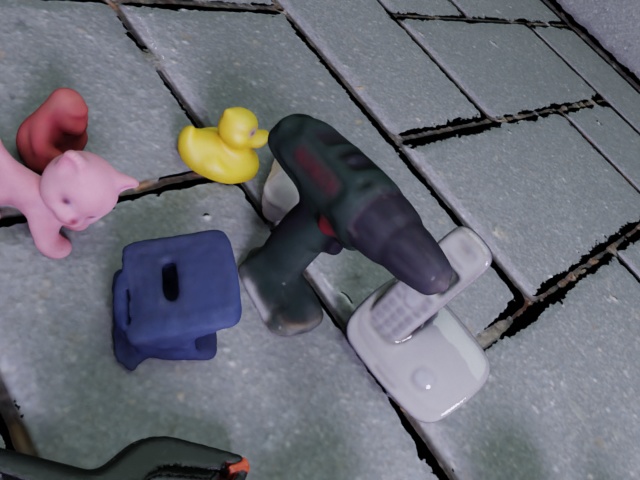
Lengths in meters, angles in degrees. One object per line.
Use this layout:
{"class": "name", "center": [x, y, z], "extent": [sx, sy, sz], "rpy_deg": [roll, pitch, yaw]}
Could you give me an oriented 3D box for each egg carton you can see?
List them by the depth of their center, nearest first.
{"class": "egg carton", "center": [-0.012, -0.071, 0.712], "extent": [0.107, 0.069, 0.150], "rpy_deg": [26, 43, -13]}

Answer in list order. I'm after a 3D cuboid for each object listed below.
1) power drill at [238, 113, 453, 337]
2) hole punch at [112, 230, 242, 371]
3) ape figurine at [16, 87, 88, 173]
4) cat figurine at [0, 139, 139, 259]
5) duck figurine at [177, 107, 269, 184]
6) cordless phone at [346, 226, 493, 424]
{"class": "power drill", "center": [0.005, 0.002, 0.554], "extent": [0.076, 0.208, 0.229], "rpy_deg": [-12, 61, -41]}
{"class": "hole punch", "center": [-0.129, 0.049, 0.508], "extent": [0.101, 0.091, 0.108], "rpy_deg": [6, 50, -30]}
{"class": "ape figurine", "center": [-0.253, -0.108, 0.562], "extent": [0.076, 0.092, 0.078], "rpy_deg": [34, 42, -4]}
{"class": "cat figurine", "center": [-0.233, -0.049, 0.503], "extent": [0.128, 0.117, 0.067], "rpy_deg": [26, 43, -12]}
{"class": "duck figurine", "center": [-0.110, -0.121, 0.677], "extent": [0.105, 0.086, 0.077], "rpy_deg": [12, 47, -25]}
{"class": "cordless phone", "center": [0.125, 0.085, 0.580], "extent": [0.147, 0.185, 0.094], "rpy_deg": [48, 42, 11]}
